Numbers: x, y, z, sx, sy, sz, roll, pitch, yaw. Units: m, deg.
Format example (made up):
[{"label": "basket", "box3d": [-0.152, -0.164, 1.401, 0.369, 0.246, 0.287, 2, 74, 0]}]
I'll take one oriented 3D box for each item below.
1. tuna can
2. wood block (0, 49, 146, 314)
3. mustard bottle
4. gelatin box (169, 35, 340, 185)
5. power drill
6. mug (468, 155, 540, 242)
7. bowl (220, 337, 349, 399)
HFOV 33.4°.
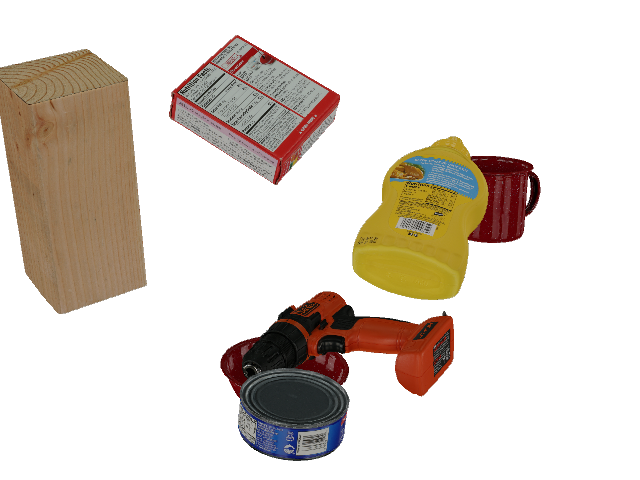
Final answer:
[{"label": "tuna can", "box3d": [-0.022, 0.136, 0.836, 0.086, 0.034, 0.086, 5, 22, -2]}, {"label": "wood block", "box3d": [-0.221, -0.052, 0.951, 0.090, 0.206, 0.090, -19, 36, -28]}, {"label": "mustard bottle", "box3d": [0.099, -0.032, 0.962, 0.096, 0.058, 0.191, 12, 45, 14]}, {"label": "gelatin box", "box3d": [-0.044, -0.088, 0.707, 0.089, 0.073, 0.030, 32, -35, 11]}, {"label": "power drill", "box3d": [0.032, 0.111, 1.112, 0.188, 0.057, 0.184, 9, 25, 27]}, {"label": "mug", "box3d": [0.199, -0.048, 1.201, 0.117, 0.081, 0.093, -9, 19, -31]}, {"label": "bowl", "box3d": [-0.046, 0.179, 1.345, 0.162, 0.055, 0.162, 3, 22, -2]}]
